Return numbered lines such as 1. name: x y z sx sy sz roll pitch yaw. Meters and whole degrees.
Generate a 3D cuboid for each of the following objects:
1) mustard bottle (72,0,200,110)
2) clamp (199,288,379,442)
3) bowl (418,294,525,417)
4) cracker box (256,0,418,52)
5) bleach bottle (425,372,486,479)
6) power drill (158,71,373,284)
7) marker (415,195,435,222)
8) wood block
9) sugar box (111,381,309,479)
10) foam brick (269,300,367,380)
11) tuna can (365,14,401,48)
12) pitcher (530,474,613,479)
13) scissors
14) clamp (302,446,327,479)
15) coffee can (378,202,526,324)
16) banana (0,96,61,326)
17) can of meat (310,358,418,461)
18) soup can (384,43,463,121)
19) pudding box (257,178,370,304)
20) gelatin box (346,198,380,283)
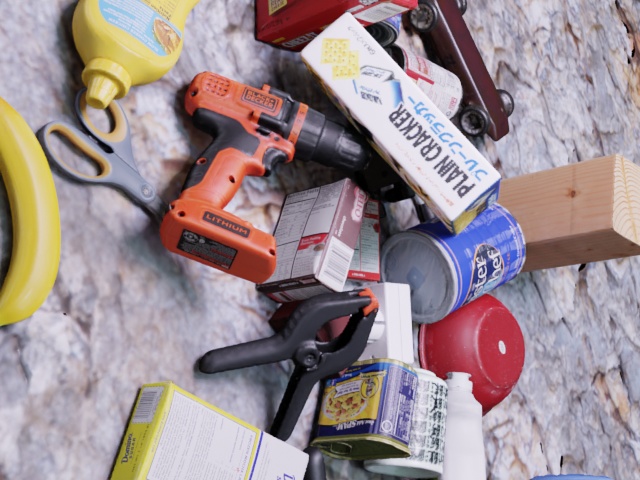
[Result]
1. mustard bottle: -0.163 -0.193 0.935 0.096 0.058 0.191 33 56 -25
2. clamp: -0.012 0.113 0.985 0.171 0.039 0.120 -30 121 1
3. bowl: 0.185 0.124 1.215 0.161 0.055 0.162 11 74 -43
4. cracker box: 0.010 -0.315 1.062 0.071 0.164 0.214 8 76 -45
5. bleach bottle: 0.141 0.263 1.111 0.068 0.103 0.251 8 73 -10
6. power drill: -0.053 -0.055 0.964 0.184 0.057 0.187 20 54 -4
7. marker: 0.107 -0.073 1.206 0.020 0.020 0.121 -29 102 -44
8. wood block: 0.270 -0.024 1.222 0.090 0.207 0.091 22 67 -39
9. sugar box: -0.092 0.201 0.938 0.176 0.048 0.093 38 58 -37
10. foam brick: -0.001 0.091 1.043 0.051 0.053 0.078 -44 111 -40
11. tuna can: 0.043 -0.234 1.133 0.086 0.086 0.034 19 70 -40
12. pitcher: 0.302 0.396 1.221 0.149 0.145 0.243 43 45 -65
13. scissors: -0.158 -0.063 0.950 0.201 0.016 0.096 30 61 -36
14. clamp: 0.019 0.320 1.026 0.164 0.036 0.210 30 65 -41
15. coffee can: 0.144 0.021 1.163 0.140 0.103 0.103 -22 97 -44
16. banana: -0.239 -0.019 0.848 0.069 0.037 0.198 8 76 -44
17. can of meat: 0.045 0.165 1.039 0.057 0.102 0.084 31 59 -37
18. soup can: 0.103 -0.171 1.189 0.102 0.069 0.068 17 69 -41
19. pudding box: -0.007 0.001 1.031 0.039 0.090 0.113 37 58 -32
20. gelatin box: 0.029 -0.003 1.104 0.073 0.030 0.089 9 78 -48
